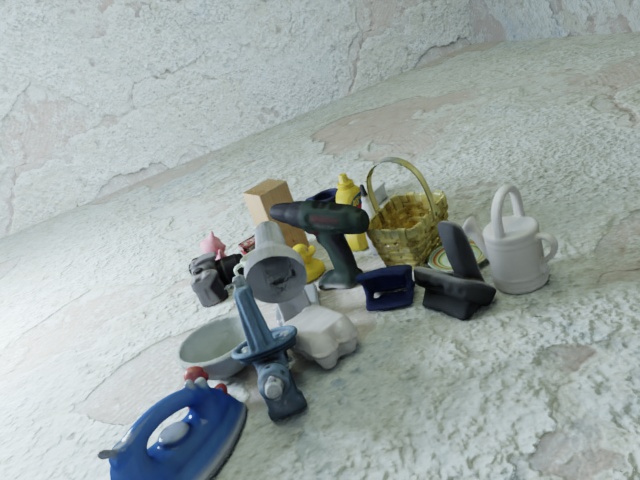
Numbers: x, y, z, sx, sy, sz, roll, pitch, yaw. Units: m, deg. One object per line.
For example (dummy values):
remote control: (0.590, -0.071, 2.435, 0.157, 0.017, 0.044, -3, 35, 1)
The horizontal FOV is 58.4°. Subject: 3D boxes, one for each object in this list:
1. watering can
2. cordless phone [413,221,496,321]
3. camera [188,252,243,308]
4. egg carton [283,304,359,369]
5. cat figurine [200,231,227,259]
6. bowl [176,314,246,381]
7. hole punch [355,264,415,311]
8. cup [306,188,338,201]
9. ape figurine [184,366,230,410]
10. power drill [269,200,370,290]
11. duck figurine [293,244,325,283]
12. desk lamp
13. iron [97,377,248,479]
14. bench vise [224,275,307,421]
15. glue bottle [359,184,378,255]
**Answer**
watering can: (0.342, -0.007, 1.045, 0.172, 0.194, 0.101, -7, 26, 28)
cordless phone: (0.230, 0.039, 1.042, 0.094, 0.185, 0.147, -34, 26, -30)
camera: (-0.256, 0.082, 1.453, 0.137, 0.101, 0.143, -21, 23, -3)
egg carton: (-0.001, 0.177, 1.068, 0.107, 0.069, 0.149, -33, 26, -29)
cat figurine: (-0.279, 0.035, 1.556, 0.067, 0.118, 0.127, -27, 24, -17)
bowl: (-0.190, 0.221, 1.117, 0.167, 0.075, 0.167, -17, 23, 7)
hole punch: (0.131, 0.080, 1.153, 0.108, 0.091, 0.101, -12, 24, 19)
cup: (0.019, -0.085, 1.617, 0.117, 0.095, 0.092, -6, 26, 30)
ape figurine: (-0.210, 0.263, 1.015, 0.077, 0.092, 0.076, 3, 32, 43)
power drill: (0.012, 0.005, 1.269, 0.228, 0.209, 0.076, -6, 26, 30)
duck figurine: (-0.045, 0.053, 1.365, 0.105, 0.086, 0.077, -30, 25, -23)
desk lamp: (-0.079, 0.077, 1.172, 0.118, 0.214, 0.203, -19, 23, 2)
iron: (-0.220, 0.296, 0.883, 0.118, 0.142, 0.259, -1, 29, 37)
bench vise: (-0.084, 0.170, 0.955, 0.122, 0.220, 0.206, -28, 24, -20)
glue bottle: (0.123, -0.054, 1.357, 0.037, 0.173, 0.078, -9, 25, 24)
